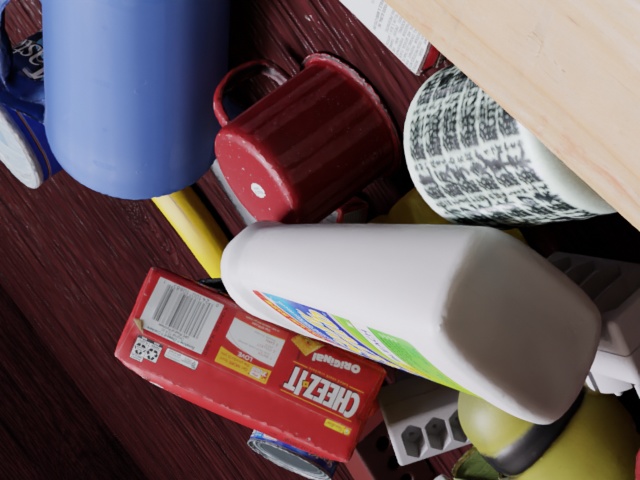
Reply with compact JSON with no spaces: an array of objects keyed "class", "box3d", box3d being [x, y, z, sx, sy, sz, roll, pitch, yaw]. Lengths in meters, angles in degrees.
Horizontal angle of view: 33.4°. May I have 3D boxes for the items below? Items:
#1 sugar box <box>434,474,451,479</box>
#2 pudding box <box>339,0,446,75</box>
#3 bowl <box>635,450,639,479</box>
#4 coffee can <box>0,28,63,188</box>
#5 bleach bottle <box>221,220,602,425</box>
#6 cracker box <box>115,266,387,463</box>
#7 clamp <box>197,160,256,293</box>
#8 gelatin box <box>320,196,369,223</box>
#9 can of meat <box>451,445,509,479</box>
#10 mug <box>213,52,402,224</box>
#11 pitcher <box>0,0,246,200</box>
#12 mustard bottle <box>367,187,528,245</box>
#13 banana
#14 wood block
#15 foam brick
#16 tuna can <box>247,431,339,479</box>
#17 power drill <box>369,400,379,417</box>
[{"class":"sugar box","box3d":[0.086,0.234,0.823,0.048,0.093,0.176,50,180,21]},{"class":"pudding box","box3d":[0.029,-0.144,0.497,0.113,0.039,0.090,45,157,12]},{"class":"bowl","box3d":[0.232,0.138,0.505,0.162,0.055,0.162,43,157,23]},{"class":"coffee can","box3d":[-0.201,-0.122,0.855,0.103,0.140,0.103,43,157,23]},{"class":"bleach bottle","box3d":[0.023,0.031,0.574,0.102,0.068,0.251,36,164,-29]},{"class":"cracker box","box3d":[-0.044,0.094,0.759,0.164,0.072,0.214,23,171,4]},{"class":"clamp","box3d":[-0.023,0.021,0.831,0.210,0.036,0.165,26,131,26]},{"class":"gelatin box","box3d":[-0.005,0.001,0.758,0.073,0.030,0.089,29,123,38]},{"class":"can of meat","box3d":[0.151,0.179,0.732,0.084,0.057,0.102,53,160,-7]},{"class":"mug","box3d":[-0.018,-0.063,0.659,0.117,0.081,0.093,48,158,10]},{"class":"pitcher","box3d":[-0.129,-0.141,0.686,0.145,0.149,0.243,49,155,16]},{"class":"mustard bottle","box3d":[0.061,0.026,0.672,0.096,0.058,0.192,50,159,-1]},{"class":"banana","box3d":[-0.127,-0.026,1.005,0.198,0.037,0.069,52,173,3]},{"class":"wood block","box3d":[0.108,-0.085,0.359,0.206,0.090,0.090,46,157,17]},{"class":"foam brick","box3d":[0.055,0.193,0.953,0.078,0.053,0.051,59,158,-17]},{"class":"tuna can","box3d":[-0.022,0.191,0.989,0.086,0.033,0.086,22,159,9]},{"class":"power drill","box3d":[-0.035,0.099,0.981,0.184,0.057,0.188,51,159,2]}]
